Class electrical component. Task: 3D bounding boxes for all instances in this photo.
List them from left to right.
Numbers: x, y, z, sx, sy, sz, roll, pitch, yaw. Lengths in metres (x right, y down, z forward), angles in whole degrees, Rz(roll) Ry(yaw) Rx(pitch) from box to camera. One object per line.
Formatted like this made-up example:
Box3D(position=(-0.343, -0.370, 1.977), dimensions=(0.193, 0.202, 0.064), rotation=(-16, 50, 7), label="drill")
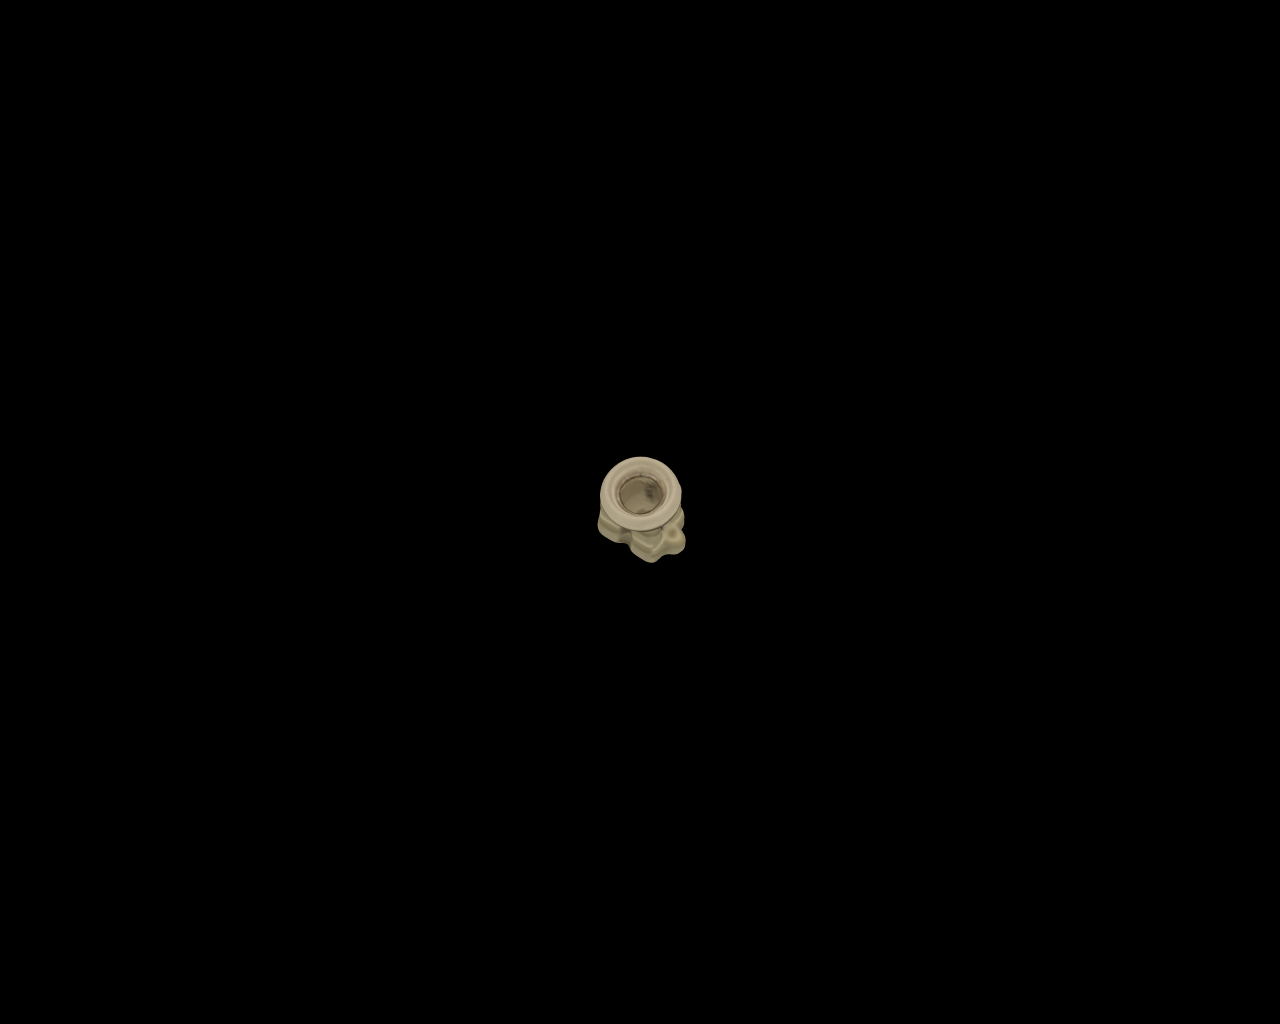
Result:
Box3D(position=(0.001, -0.003, 0.650), dimensions=(0.066, 0.048, 0.055), rotation=(30, -23, 14), label="electrical component")
